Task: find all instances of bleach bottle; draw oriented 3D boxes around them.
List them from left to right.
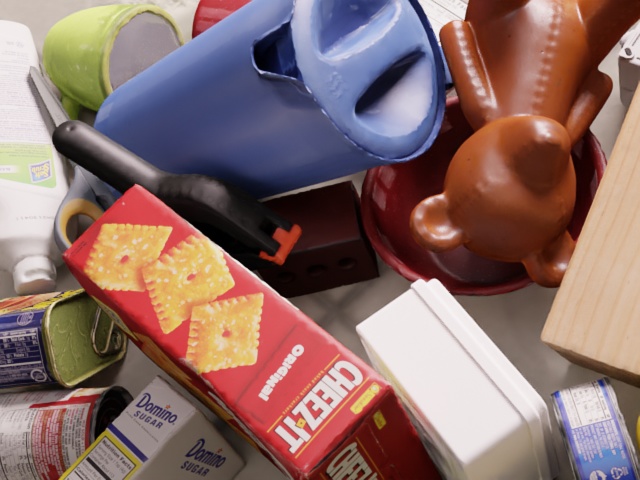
[{"bbox_3d":[-0.253,-0.064,0.836,0.102,0.068,0.251,-5,56,-26],"label":"bleach bottle"}]

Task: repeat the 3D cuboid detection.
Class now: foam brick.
[{"bbox_3d":[-0.005,0.001,0.737,0.078,0.053,0.051,-14,56,10],"label":"foam brick"}]

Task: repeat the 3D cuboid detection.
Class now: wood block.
[{"bbox_3d":[0.213,-0.016,0.616,0.090,0.090,0.206,20,85,28],"label":"wood block"}]

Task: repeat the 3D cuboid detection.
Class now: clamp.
[{"bbox_3d":[-0.092,-0.013,0.707,0.172,0.120,0.039,24,67,18],"label":"clamp"}]

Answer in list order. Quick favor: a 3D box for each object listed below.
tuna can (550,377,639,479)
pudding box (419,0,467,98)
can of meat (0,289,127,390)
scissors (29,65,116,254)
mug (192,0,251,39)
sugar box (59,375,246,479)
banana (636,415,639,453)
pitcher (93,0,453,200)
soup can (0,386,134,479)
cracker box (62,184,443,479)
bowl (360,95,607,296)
[{"bbox_3d":[0.154,0.121,0.586,0.034,0.086,0.086,-17,54,9],"label":"tuna can"},{"bbox_3d":[0.080,-0.132,0.805,0.113,0.039,0.090,-41,55,-12],"label":"pudding box"},{"bbox_3d":[-0.193,0.067,0.730,0.084,0.102,0.057,-8,96,17],"label":"can of meat"},{"bbox_3d":[-0.192,-0.053,0.807,0.202,0.016,0.096,44,50,15],"label":"scissors"},{"bbox_3d":[-0.046,-0.169,0.824,0.082,0.117,0.093,12,26,24],"label":"mug"},{"bbox_3d":[-0.130,0.173,0.642,0.048,0.093,0.176,31,71,31],"label":"sugar box"},{"bbox_3d":[0.241,0.131,0.551,0.197,0.070,0.037,24,42,-3],"label":"banana"},{"bbox_3d":[-0.038,-0.088,0.723,0.243,0.149,0.145,-16,40,44],"label":"pitcher"},{"bbox_3d":[-0.178,0.132,0.699,0.102,0.068,0.068,-6,57,15],"label":"soup can"},{"bbox_3d":[-0.036,0.081,0.627,0.072,0.164,0.214,-45,56,-11],"label":"cracker box"},{"bbox_3d":[0.111,-0.021,0.712,0.162,0.055,0.162,-9,56,13],"label":"bowl"}]
